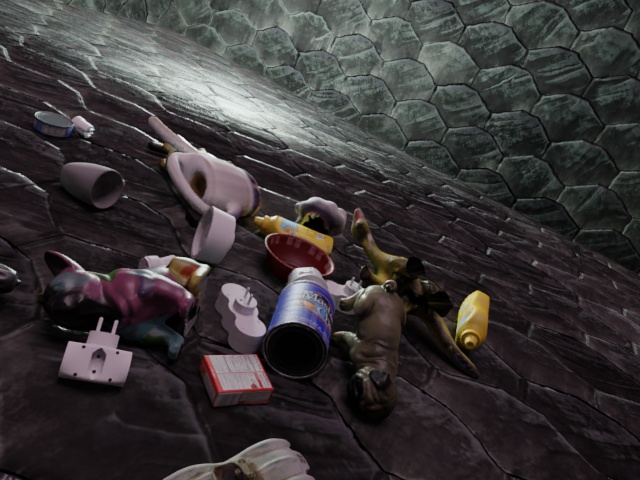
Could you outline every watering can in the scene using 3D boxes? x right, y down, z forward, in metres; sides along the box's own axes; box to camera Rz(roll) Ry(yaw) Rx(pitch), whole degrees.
[{"bbox_3d":[-0.267,-0.159,1.206,0.223,0.103,0.354,14,35,-51],"label":"watering can"}]

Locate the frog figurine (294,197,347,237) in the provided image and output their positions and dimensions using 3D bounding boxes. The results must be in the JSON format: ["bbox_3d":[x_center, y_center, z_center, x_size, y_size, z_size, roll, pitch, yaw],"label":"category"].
[{"bbox_3d":[0.004,-0.067,1.337,0.137,0.120,0.163,8,31,11],"label":"frog figurine"}]

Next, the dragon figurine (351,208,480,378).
[{"bbox_3d":[0.192,0.106,1.127,0.409,0.122,0.244,54,7,-4],"label":"dragon figurine"}]
